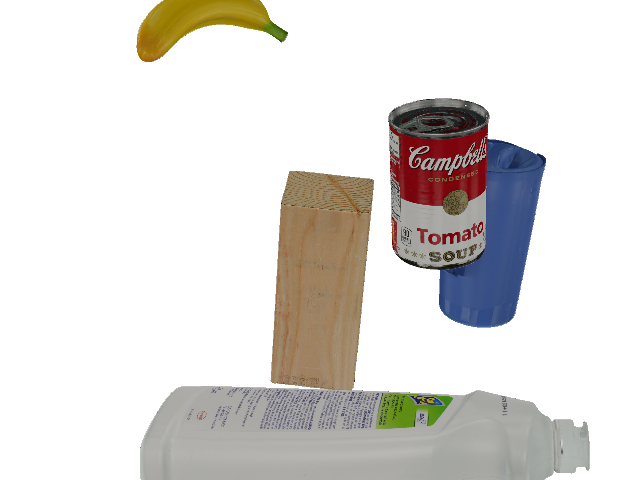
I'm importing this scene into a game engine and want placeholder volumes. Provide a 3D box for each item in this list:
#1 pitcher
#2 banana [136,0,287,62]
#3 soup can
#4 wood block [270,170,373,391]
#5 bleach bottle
[{"bbox_3d":[0.216,-0.006,1.447,0.149,0.243,0.145,4,24,3],"label":"pitcher"},{"bbox_3d":[-0.111,-0.210,1.011,0.070,0.037,0.197,46,39,19],"label":"banana"},{"bbox_3d":[0.082,-0.039,0.742,0.068,0.102,0.068,-3,27,1],"label":"soup can"},{"bbox_3d":[0.001,0.043,1.109,0.090,0.206,0.090,6,26,3],"label":"wood block"},{"bbox_3d":[0.029,0.125,0.626,0.251,0.068,0.102,-2,16,8],"label":"bleach bottle"}]
